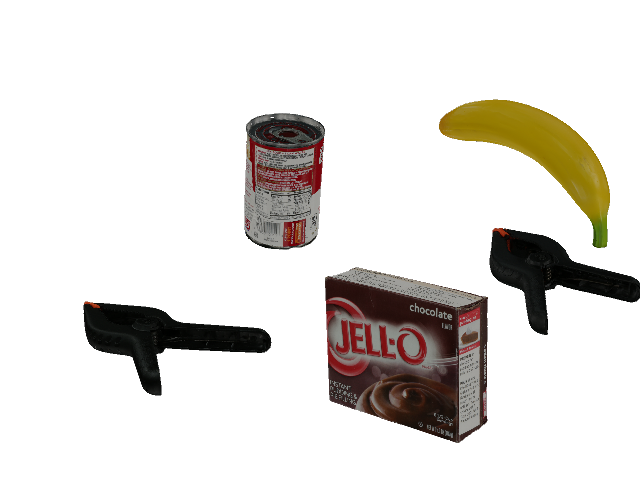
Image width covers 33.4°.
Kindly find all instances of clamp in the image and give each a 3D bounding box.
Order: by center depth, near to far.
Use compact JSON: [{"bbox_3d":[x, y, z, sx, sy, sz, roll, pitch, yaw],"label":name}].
[{"bbox_3d":[0.232,0.031,1.059,0.120,0.039,0.171,-8,31,-14],"label":"clamp"},{"bbox_3d":[-0.179,0.103,1.095,0.210,0.036,0.164,12,18,31],"label":"clamp"}]

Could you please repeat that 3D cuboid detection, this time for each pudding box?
[{"bbox_3d":[0.055,0.072,0.698,0.114,0.090,0.039,10,20,40],"label":"pudding box"}]

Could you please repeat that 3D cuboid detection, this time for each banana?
[{"bbox_3d":[0.169,-0.074,0.867,0.037,0.070,0.198,5,30,-43],"label":"banana"}]

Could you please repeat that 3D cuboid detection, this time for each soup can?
[{"bbox_3d":[-0.032,-0.051,0.932,0.068,0.102,0.068,3,29,-2],"label":"soup can"}]
